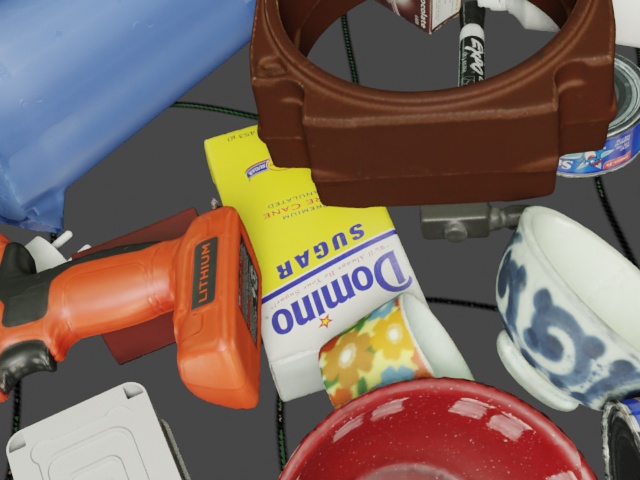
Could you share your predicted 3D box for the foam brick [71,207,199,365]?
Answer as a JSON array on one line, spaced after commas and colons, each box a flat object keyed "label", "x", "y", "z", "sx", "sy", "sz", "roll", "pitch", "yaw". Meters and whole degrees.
[{"label": "foam brick", "x": -0.095, "y": 0.027, "z": 0.619, "sx": 0.078, "sy": 0.051, "sz": 0.053, "roll": -21, "pitch": 52, "yaw": -6}]

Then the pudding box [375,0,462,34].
[{"label": "pudding box", "x": 0.058, "y": -0.213, "z": 0.743, "sx": 0.039, "sy": 0.113, "sz": 0.090, "roll": -35, "pitch": 53, "yaw": -21}]

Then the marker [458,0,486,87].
[{"label": "marker", "x": 0.102, "y": -0.119, "z": 0.720, "sx": 0.020, "sy": 0.020, "sz": 0.121, "roll": -1, "pitch": 51, "yaw": 10}]

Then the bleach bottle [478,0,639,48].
[{"label": "bleach bottle", "x": 0.226, "y": -0.155, "z": 0.689, "sx": 0.251, "sy": 0.068, "sz": 0.102, "roll": 7, "pitch": 33, "yaw": 18}]

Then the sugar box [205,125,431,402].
[{"label": "sugar box", "x": -0.004, "y": 0.001, "z": 0.627, "sx": 0.093, "sy": 0.048, "sz": 0.176, "roll": -18, "pitch": 49, "yaw": -4}]

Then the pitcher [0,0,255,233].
[{"label": "pitcher", "x": -0.155, "y": -0.136, "z": 0.707, "sx": 0.145, "sy": 0.149, "sz": 0.242, "roll": 32, "pitch": 60, "yaw": 33}]

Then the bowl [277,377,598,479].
[{"label": "bowl", "x": 0.047, "y": 0.143, "z": 0.470, "sx": 0.162, "sy": 0.055, "sz": 0.162, "roll": 3, "pitch": 77, "yaw": -11}]

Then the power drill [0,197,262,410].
[{"label": "power drill", "x": -0.125, "y": 0.055, "z": 0.524, "sx": 0.188, "sy": 0.057, "sz": 0.184, "roll": -8, "pitch": 46, "yaw": 8}]

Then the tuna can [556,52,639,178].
[{"label": "tuna can", "x": 0.162, "y": -0.081, "z": 0.668, "sx": 0.086, "sy": 0.034, "sz": 0.086, "roll": -6, "pitch": 51, "yaw": 7}]

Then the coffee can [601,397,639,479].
[{"label": "coffee can", "x": 0.205, "y": 0.108, "z": 0.462, "sx": 0.140, "sy": 0.103, "sz": 0.103, "roll": -10, "pitch": 50, "yaw": 3}]
